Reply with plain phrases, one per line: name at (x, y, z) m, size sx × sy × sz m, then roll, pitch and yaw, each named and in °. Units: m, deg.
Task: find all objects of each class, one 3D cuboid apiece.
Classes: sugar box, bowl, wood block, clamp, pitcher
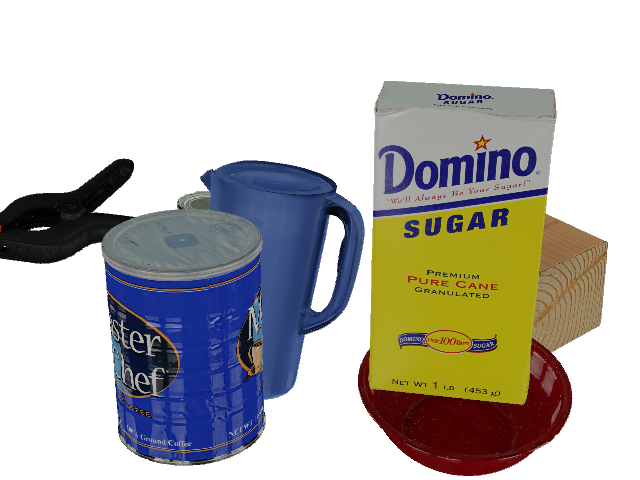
sugar box at (0.075, 0.004, 0.586) m, size 0.093 × 0.176 × 0.048 m, roll 4°, pitch 30°, yaw 10°
bowl at (0.109, 0.128, 0.823) m, size 0.162 × 0.055 × 0.162 m, roll 0°, pitch 35°, yaw 0°
wood block at (0.149, 0.014, 0.976) m, size 0.090 × 0.090 × 0.206 m, roll -22°, pitch 34°, yaw -31°
clamp at (-0.223, -0.026, 0.970) m, size 0.171 × 0.039 × 0.120 m, roll -8°, pitch 37°, yaw -23°
pitcher at (-0.054, 0.044, 1.136) m, size 0.144 × 0.243 × 0.149 m, roll 0°, pitch 18°, yaw -24°

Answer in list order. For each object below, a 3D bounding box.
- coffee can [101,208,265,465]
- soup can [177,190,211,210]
coffee can at (-0.089, 0.062, 0.711) m, size 0.103 × 0.140 × 0.103 m, roll 0°, pitch 23°, yaw 0°
soup can at (-0.143, -0.003, 1.322) m, size 0.068 × 0.102 × 0.068 m, roll 1°, pitch 26°, yaw 0°
